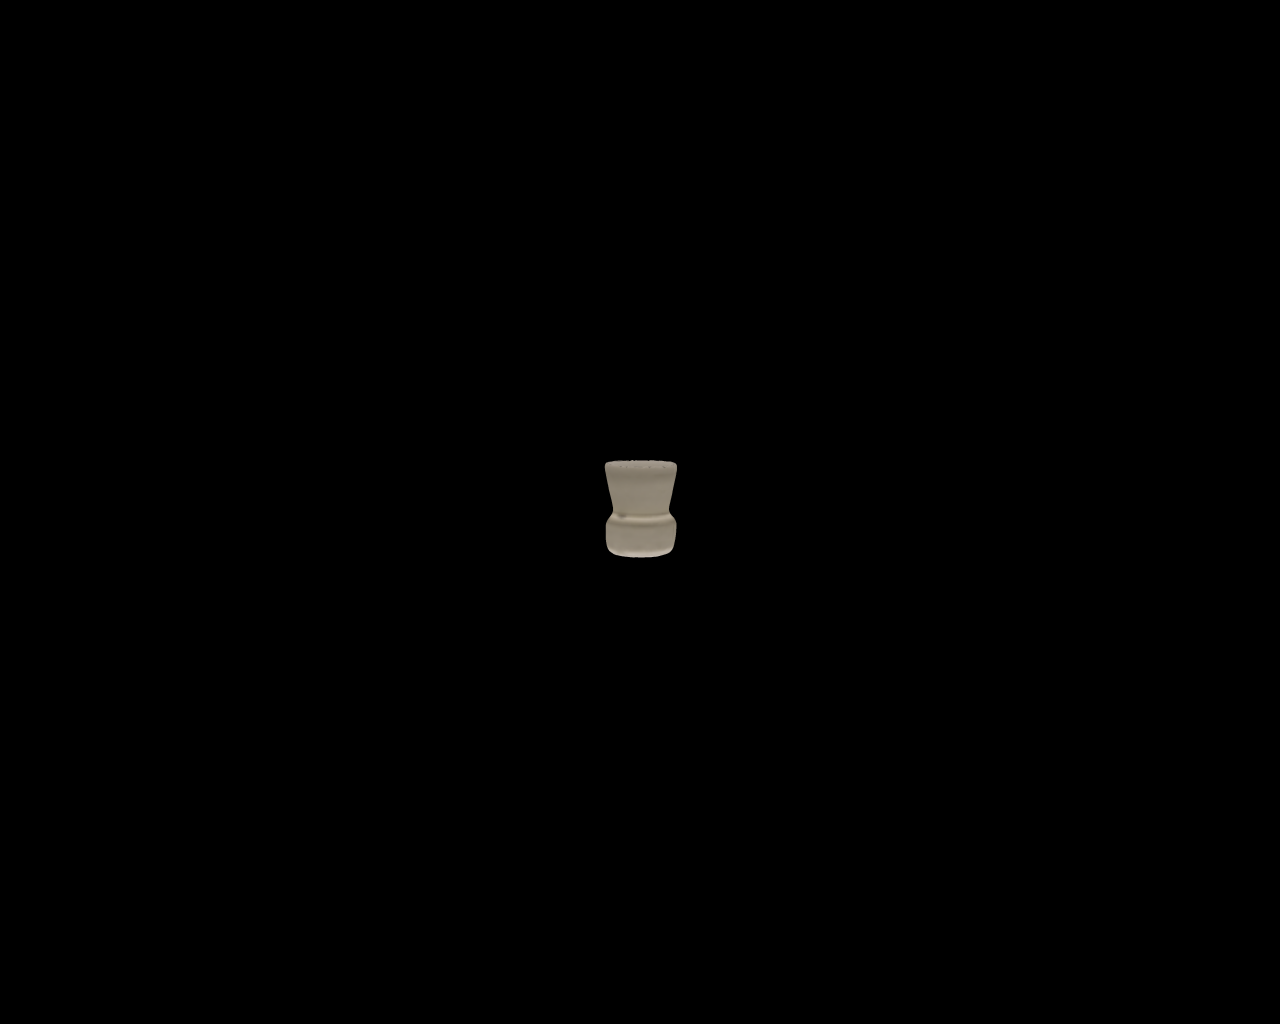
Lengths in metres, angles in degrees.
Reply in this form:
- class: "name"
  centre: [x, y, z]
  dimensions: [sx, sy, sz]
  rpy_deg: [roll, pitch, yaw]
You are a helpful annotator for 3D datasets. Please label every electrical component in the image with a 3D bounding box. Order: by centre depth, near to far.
- class: "electrical component"
  centre: [0.001, -0.003, 0.650]
  dimensions: [0.045, 0.055, 0.045]
  rpy_deg: [0, 8, 0]
